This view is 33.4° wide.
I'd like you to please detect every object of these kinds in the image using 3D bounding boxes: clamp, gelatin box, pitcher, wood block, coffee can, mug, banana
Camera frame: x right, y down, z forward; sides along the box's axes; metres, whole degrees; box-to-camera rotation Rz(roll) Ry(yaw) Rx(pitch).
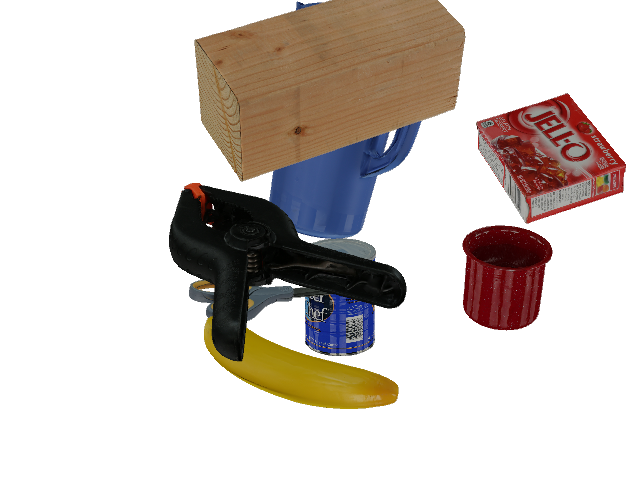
[{"bbox_3d":[-0.046,0.014,0.635,0.120,0.039,0.172,-17,31,-38],"label":"clamp"},{"bbox_3d":[0.159,-0.060,0.746,0.073,0.030,0.089,-18,46,-5],"label":"gelatin box"},{"bbox_3d":[0.025,-0.126,1.145,0.145,0.243,0.149,10,18,-7],"label":"pitcher"},{"bbox_3d":[0.008,-0.138,0.901,0.205,0.091,0.090,-20,51,-18],"label":"wood block"},{"bbox_3d":[0.027,0.080,1.523,0.103,0.140,0.103,-1,21,0],"label":"coffee can"},{"bbox_3d":[0.192,0.035,1.141,0.093,0.081,0.117,-5,30,-9],"label":"mug"},{"bbox_3d":[-0.032,0.092,0.833,0.069,0.037,0.198,-28,36,-36],"label":"banana"}]

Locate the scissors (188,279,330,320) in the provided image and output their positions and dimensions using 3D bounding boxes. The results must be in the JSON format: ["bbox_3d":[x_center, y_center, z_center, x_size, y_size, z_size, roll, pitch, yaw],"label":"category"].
[{"bbox_3d":[-0.047,0.068,1.198,0.201,0.016,0.096,3,25,-7],"label":"scissors"}]
